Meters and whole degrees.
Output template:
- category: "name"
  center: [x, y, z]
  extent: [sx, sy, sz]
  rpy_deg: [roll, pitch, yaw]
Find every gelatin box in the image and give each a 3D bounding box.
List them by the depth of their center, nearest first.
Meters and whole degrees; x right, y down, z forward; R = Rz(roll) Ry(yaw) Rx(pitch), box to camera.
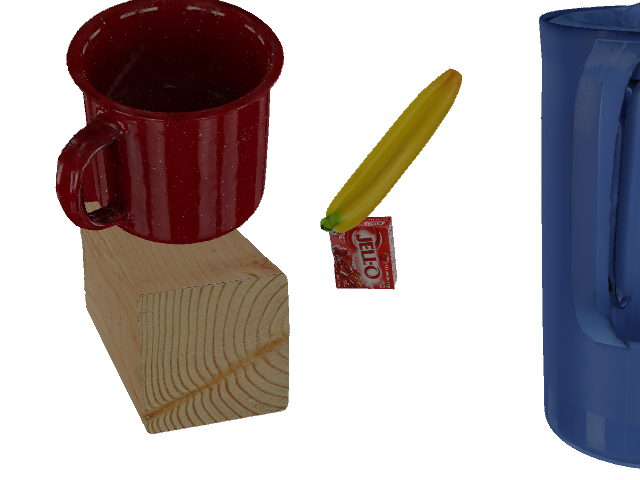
- category: "gelatin box"
  center: [0.052, 0.015, 1.291]
  extent: [0.073, 0.089, 0.030]
  rpy_deg: [0, 29, 14]

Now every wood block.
- category: "wood block"
  center: [-0.097, 0.038, 0.709]
  extent: [0.090, 0.090, 0.206]
  rpy_deg: [-7, 19, -20]

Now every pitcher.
- category: "pitcher"
  center: [0.175, -0.002, 0.569]
  extent: [0.149, 0.243, 0.145]
  rpy_deg: [-5, 17, -11]

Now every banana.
- category: "banana"
  center: [0.065, -0.074, 0.984]
  extent: [0.037, 0.197, 0.070]
  rpy_deg: [40, -13, -6]

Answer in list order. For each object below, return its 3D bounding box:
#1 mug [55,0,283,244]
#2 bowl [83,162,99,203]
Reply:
- category: "mug"
  center: [-0.072, -0.046, 0.480]
  extent: [0.093, 0.081, 0.117]
  rpy_deg: [28, 49, 21]
- category: "bowl"
  center: [-0.162, -0.082, 0.997]
  extent: [0.162, 0.162, 0.055]
  rpy_deg: [0, -44, 7]
